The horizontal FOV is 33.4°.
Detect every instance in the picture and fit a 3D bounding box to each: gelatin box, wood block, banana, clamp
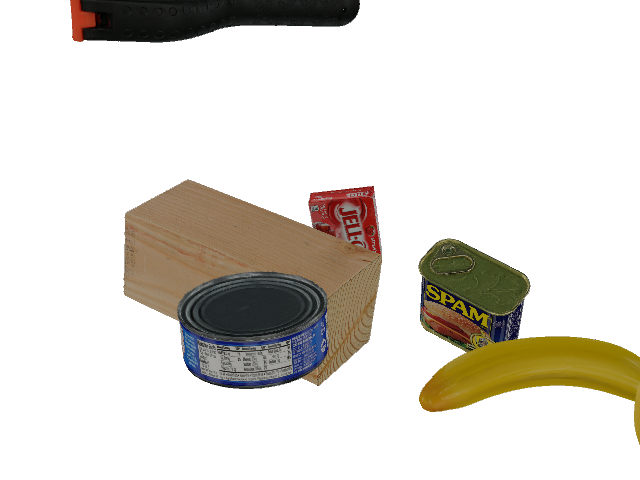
[{"bbox_3d":[0.029,-0.014,1.203,0.073,0.089,0.030,-5,29,7],"label":"gelatin box"},{"bbox_3d":[-0.062,0.031,0.921,0.206,0.090,0.090,22,33,25],"label":"wood block"},{"bbox_3d":[0.167,0.100,0.794,0.197,0.037,0.069,2,31,-6],"label":"banana"},{"bbox_3d":[-0.075,-0.151,0.659,0.171,0.039,0.120,-8,22,-24],"label":"clamp"}]

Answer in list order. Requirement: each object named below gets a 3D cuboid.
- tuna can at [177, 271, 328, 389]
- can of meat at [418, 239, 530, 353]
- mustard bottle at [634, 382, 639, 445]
[{"bbox_3d":[-0.038,0.050,0.611,0.086,0.034,0.086,-3,23,1],"label":"tuna can"},{"bbox_3d":[0.143,0.059,1.013,0.102,0.084,0.057,28,56,25],"label":"can of meat"},{"bbox_3d":[0.206,0.099,0.528,0.096,0.058,0.191,3,39,10],"label":"mustard bottle"}]
